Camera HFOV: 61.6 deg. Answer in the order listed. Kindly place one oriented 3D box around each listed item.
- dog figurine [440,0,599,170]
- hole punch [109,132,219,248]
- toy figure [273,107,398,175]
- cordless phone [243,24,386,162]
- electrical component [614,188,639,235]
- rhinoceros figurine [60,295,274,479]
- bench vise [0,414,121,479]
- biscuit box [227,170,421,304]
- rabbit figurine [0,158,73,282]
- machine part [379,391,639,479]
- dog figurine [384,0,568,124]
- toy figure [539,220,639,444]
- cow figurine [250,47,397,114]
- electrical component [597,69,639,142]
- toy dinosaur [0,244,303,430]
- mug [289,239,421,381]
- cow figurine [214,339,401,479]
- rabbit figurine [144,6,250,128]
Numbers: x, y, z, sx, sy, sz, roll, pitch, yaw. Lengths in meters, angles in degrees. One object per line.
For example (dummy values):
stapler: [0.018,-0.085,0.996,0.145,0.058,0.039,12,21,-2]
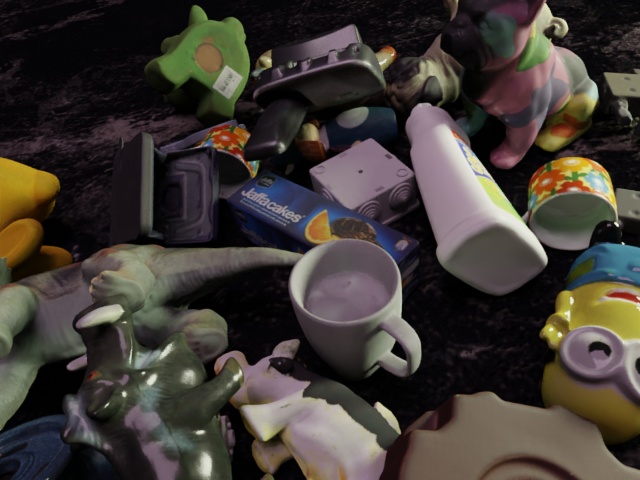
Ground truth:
dog figurine: [0.212,-0.191,0.553,0.192,0.219,0.109,-23,49,-9]
hole punch: [-0.169,-0.046,0.574,0.092,0.142,0.116,1,-6,-39]
toy figure: [0.015,-0.122,0.646,0.155,0.057,0.064,-12,16,5]
cordless phone: [-0.009,-0.150,0.582,0.147,0.088,0.184,-10,36,19]
electrical component: [0.303,-0.025,0.507,0.063,0.021,0.094,16,53,27]
rhinoceros figurine: [-0.105,0.122,0.346,0.112,0.073,0.190,-8,56,-37]
bench vise: [-0.239,0.163,0.320,0.223,0.240,0.129,-31,19,-34]
biscuit box: [-0.001,-0.002,0.529,0.203,0.059,0.063,27,58,33]
rabbit figurine: [-0.358,0.005,0.591,0.162,0.121,0.173,9,62,8]
machine part: [0.115,0.172,0.302,0.179,0.056,0.179,6,50,-7]
dog figurine: [0.186,-0.211,0.653,0.172,0.121,0.190,1,48,48]
toy figure: [0.219,0.065,0.402,0.082,0.089,0.180,0,37,33]
cow figurine: [-0.006,-0.213,0.722,0.195,0.085,0.127,20,48,28]
electrical component: [0.350,-0.150,0.597,0.078,0.045,0.102,0,45,3]
toy dinosaur: [-0.207,0.057,0.485,0.405,0.131,0.192,-12,25,-15]
mug: [0.034,0.067,0.422,0.110,0.107,0.081,29,59,29]
cow figurine: [-0.008,0.129,0.399,0.098,0.068,0.168,-30,51,-23]
rabbit figurine: [-0.174,-0.239,0.736,0.170,0.121,0.159,4,73,60]
